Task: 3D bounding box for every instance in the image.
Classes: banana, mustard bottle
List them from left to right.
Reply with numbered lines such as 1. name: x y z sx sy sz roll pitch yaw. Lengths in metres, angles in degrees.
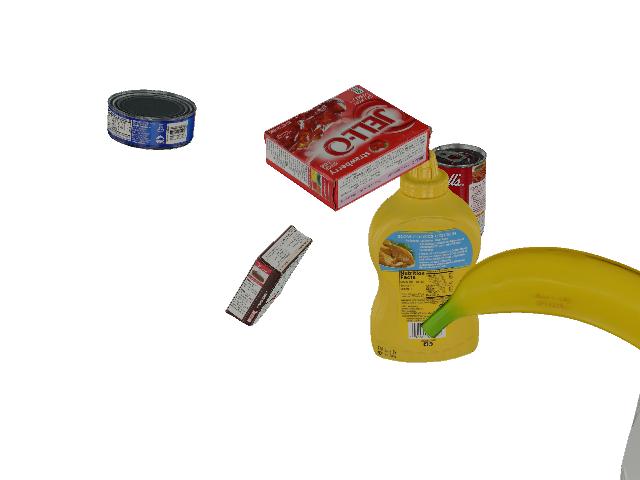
1. mustard bottle: 0.090 0.012 0.924 0.096 0.192 0.058 -2 28 1
2. banana: 0.158 0.046 0.575 0.198 0.070 0.037 18 13 14

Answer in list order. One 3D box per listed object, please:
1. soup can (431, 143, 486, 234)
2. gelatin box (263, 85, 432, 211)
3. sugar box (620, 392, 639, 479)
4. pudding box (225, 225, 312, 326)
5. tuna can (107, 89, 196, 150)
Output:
1. soup can: 0.163 -0.057 1.277 0.068 0.102 0.068 -2 27 1
2. gelatin box: 0.019 -0.064 0.715 0.089 0.030 0.073 -30 48 -28
3. sugar box: 0.314 0.165 0.774 0.176 0.093 0.048 16 28 24
4. pudding box: -0.060 0.041 1.277 0.039 0.090 0.113 33 27 3
5. tuna can: -0.165 -0.118 1.044 0.086 0.034 0.086 7 25 -3
